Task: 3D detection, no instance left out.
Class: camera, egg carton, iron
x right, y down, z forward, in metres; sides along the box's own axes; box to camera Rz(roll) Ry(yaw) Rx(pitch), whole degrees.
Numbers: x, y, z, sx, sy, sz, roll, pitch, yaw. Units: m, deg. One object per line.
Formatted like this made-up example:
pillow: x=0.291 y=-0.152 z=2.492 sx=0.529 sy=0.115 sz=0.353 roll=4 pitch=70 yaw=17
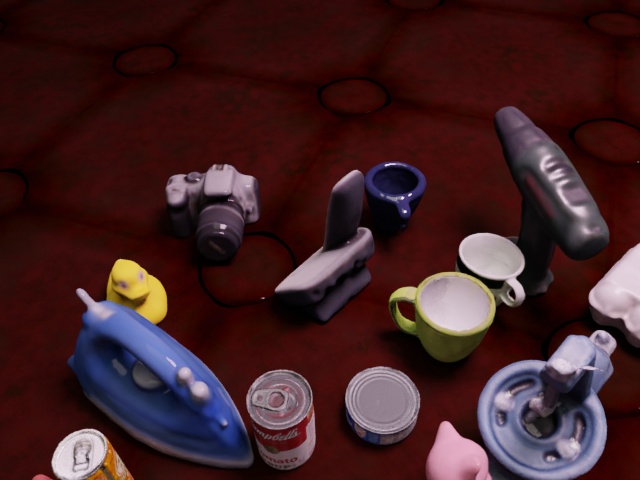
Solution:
camera: x=-0.165 y=-0.042 z=0.863 sx=0.143 sy=0.101 sz=0.136 roll=-2 pitch=45 yaw=0
egg carton: x=0.429 y=0.071 z=0.753 sx=0.150 sy=0.069 sz=0.107 roll=-35 pitch=54 yaw=-28
iron: x=-0.179 y=0.150 z=0.645 sx=0.257 sy=0.141 sz=0.119 roll=26 pitch=52 yaw=25

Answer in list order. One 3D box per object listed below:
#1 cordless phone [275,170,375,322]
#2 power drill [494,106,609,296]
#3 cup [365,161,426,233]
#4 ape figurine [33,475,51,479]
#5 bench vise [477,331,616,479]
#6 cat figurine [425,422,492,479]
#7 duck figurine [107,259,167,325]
cordless phone: x=0.007 y=0.003 z=0.754 sx=0.094 sy=0.185 sz=0.148 roll=28 pitch=53 yaw=27
power drill: x=0.282 y=-0.037 z=0.767 sx=0.076 sy=0.209 sz=0.229 roll=-15 pitch=47 yaw=-12
cup: x=0.114 y=-0.048 z=0.863 sx=0.091 sy=0.095 sz=0.117 roll=-7 pitch=46 yaw=-5
ape figurine: x=-0.299 y=0.270 z=0.567 sx=0.078 sy=0.092 sz=0.076 roll=-30 pitch=51 yaw=-24
bench vise: x=0.236 y=0.143 z=0.583 sx=0.121 sy=0.220 sz=0.208 roll=19 pitch=49 yaw=20
cat figurine: x=0.130 y=0.250 z=0.553 sx=0.067 sy=0.118 sz=0.128 roll=11 pitch=47 yaw=12
duck figurine: x=-0.256 y=0.061 z=0.775 sx=0.078 sy=0.086 sz=0.104 roll=-31 pitch=52 yaw=-25
